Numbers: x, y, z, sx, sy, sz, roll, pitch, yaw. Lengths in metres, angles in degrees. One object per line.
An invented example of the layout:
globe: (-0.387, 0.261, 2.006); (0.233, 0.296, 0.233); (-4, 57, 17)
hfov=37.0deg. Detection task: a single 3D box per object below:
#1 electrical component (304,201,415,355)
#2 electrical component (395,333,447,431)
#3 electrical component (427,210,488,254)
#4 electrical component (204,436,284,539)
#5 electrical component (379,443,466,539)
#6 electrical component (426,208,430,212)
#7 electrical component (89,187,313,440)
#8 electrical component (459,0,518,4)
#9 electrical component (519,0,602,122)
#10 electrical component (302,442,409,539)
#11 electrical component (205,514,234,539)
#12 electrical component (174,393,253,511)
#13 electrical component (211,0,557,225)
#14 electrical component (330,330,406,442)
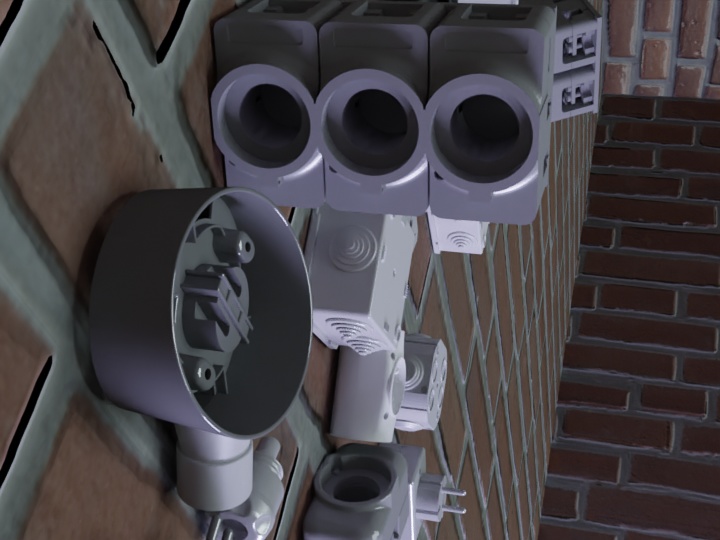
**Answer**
electrical component: (0.000, 0.000, 0.684); (0.099, 0.048, 0.099); (54, 43, -67)
electrical component: (0.037, 0.088, 0.848); (0.080, 0.051, 0.080); (6, 90, -75)
electrical component: (0.098, -0.073, 1.019); (0.099, 0.048, 0.099); (75, 25, -54)
electrical component: (-0.055, 0.110, 0.549); (0.061, 0.035, 0.035); (-68, 158, -53)
electrical component: (0.049, 0.184, 0.878); (0.047, 0.077, 0.065); (-61, 152, -57)
electrical component: (0.066, -0.085, 0.853); (0.080, 0.051, 0.080); (-178, -90, -79)
electrical component: (-0.062, 0.015, 0.430); (0.099, 0.064, 0.099); (6, 90, -75)
electrical component: (0.062, -0.211, 0.778); (0.061, 0.096, 0.061); (-120, -152, -66)
electrical component: (0.166, -0.240, 1.047); (0.105, 0.060, 0.186); (80, -9, -45)
electrical component: (-0.001, 0.163, 0.728); (0.095, 0.054, 0.059); (-61, 152, -56)
electrical component: (-0.070, 0.145, 0.472); (0.138, 0.052, 0.073); (72, 28, -56)
electrical component: (-0.066, 0.075, 0.486); (0.044, 0.044, 0.065); (-56, 153, -61)
electrical component: (0.012, -0.076, 0.506); (0.061, 0.150, 0.089); (-58, 150, -60)
electrical component: (0.010, 0.079, 0.758); (0.079, 0.044, 0.077); (22, 74, -74)
